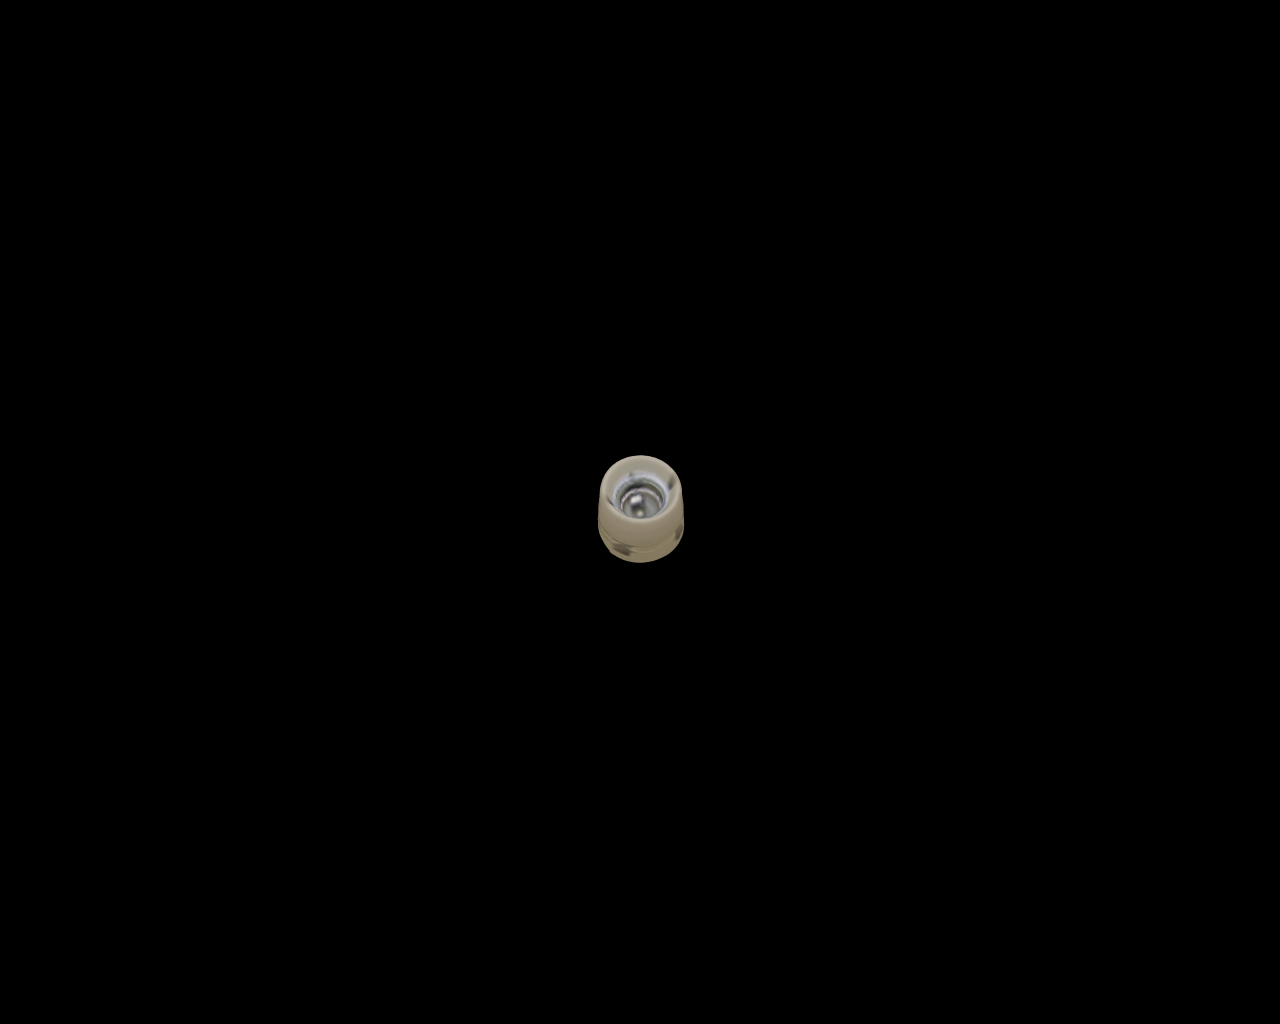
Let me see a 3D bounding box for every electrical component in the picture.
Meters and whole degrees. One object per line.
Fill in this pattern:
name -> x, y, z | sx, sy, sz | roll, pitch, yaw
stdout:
electrical component -> 0.001, -0.003, 0.650 | 0.055, 0.055, 0.047 | 0, -31, 0
